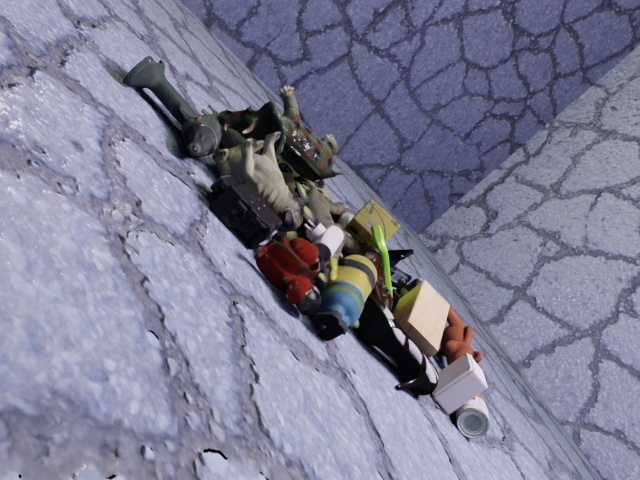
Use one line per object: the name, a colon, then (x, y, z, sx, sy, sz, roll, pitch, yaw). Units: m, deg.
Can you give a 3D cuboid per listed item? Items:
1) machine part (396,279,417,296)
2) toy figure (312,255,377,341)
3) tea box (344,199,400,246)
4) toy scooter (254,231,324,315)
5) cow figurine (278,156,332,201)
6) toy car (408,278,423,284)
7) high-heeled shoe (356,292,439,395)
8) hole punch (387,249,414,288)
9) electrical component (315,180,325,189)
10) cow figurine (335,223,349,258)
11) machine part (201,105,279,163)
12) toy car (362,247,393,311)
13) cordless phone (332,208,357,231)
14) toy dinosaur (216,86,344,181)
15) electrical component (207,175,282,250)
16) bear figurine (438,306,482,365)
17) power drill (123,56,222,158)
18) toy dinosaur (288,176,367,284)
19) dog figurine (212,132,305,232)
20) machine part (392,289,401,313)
machine part: (0.248, 0.147, 1.313, 0.139, 0.039, 0.084, 32, -26, 18)
toy figure: (0.045, 0.096, 0.930, 0.089, 0.082, 0.180, 8, 32, 11)
tea box: (0.124, -0.031, 1.321, 0.098, 0.068, 0.169, 42, -8, 3)
toy scooter: (-0.055, 0.037, 0.902, 0.135, 0.075, 0.184, 42, 18, -19)
cow figurine: (-0.050, -0.135, 1.388, 0.195, 0.085, 0.127, 31, 45, -24)
toy car: (0.259, 0.151, 1.480, 0.073, 0.056, 0.201, 44, -22, 0)
high-heeled shoe: (0.156, 0.190, 1.066, 0.145, 0.086, 0.249, -3, 67, -49)
hole punch: (0.185, 0.073, 1.430, 0.142, 0.116, 0.092, -24, 112, -59)
electrical component: (-0.036, -0.145, 1.478, 0.078, 0.102, 0.045, 59, 9, 3)
cow figurine: (0.074, 0.042, 1.330, 0.167, 0.068, 0.098, 43, 17, -11)
machine part: (-0.179, -0.223, 1.263, 0.243, 0.079, 0.079, 44, 13, -10)
toy car: (0.122, 0.107, 1.135, 0.089, 0.053, 0.201, -72, 150, -48)
cordless phone: (0.080, 0.016, 1.445, 0.146, 0.089, 0.184, 28, 42, -58)
toy dinosaur: (-0.044, -0.209, 1.250, 0.404, 0.131, 0.192, 34, 41, -38)
electrical component: (-0.134, -0.054, 0.944, 0.134, 0.058, 0.115, 47, 10, -4)
bear figurine: (0.356, 0.281, 1.453, 0.132, 0.120, 0.196, 44, 18, -2)
power drill: (-0.271, -0.249, 1.029, 0.207, 0.086, 0.232, 42, 11, -9)
toy dinosaur: (-0.002, -0.003, 1.151, 0.198, 0.105, 0.472, 27, 27, -39)
dog figurine: (-0.124, -0.098, 1.061, 0.172, 0.121, 0.190, -5, -75, 56)
machine part: (0.225, 0.204, 1.378, 0.179, 0.056, 0.179, 44, 12, -12)
